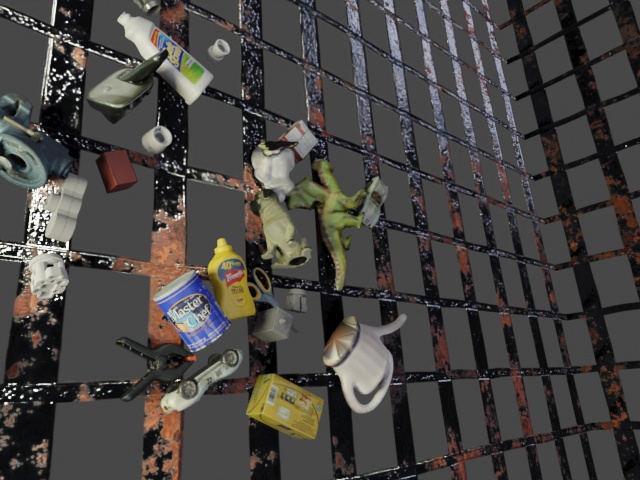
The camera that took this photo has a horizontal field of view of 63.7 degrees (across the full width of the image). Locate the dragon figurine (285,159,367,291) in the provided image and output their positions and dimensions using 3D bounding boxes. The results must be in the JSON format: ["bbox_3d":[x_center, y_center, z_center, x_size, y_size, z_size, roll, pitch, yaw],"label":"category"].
[{"bbox_3d":[0.005,-0.075,1.492,0.242,0.120,0.420,24,54,-16],"label":"dragon figurine"}]

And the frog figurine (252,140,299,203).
[{"bbox_3d":[-0.122,-0.187,1.412,0.140,0.123,0.156,-46,144,-53],"label":"frog figurine"}]

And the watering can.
[{"bbox_3d":[0.131,0.294,1.425,0.222,0.103,0.355,45,48,-21],"label":"watering can"}]
